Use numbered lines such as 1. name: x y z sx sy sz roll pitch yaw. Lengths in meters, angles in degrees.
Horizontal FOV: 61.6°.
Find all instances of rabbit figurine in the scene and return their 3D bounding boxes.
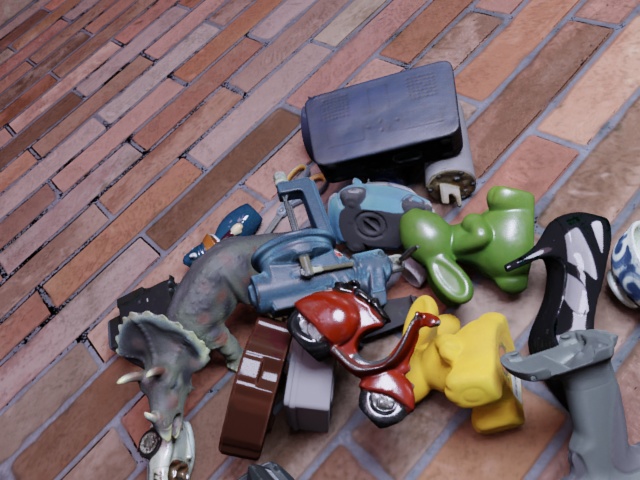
1. rabbit figurine: 0.144 0.149 0.656 0.173 0.121 0.162 -24 49 32
2. rabbit figurine: 0.191 0.012 0.732 0.170 0.121 0.159 5 79 9

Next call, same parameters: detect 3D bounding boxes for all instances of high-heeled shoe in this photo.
1. high-heeled shoe: 0.318 0.091 0.628 0.145 0.086 0.248 -20 77 -6

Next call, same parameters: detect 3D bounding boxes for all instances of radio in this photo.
1. radio: 0.098 -0.175 0.818 0.230 0.073 0.131 -12 67 15

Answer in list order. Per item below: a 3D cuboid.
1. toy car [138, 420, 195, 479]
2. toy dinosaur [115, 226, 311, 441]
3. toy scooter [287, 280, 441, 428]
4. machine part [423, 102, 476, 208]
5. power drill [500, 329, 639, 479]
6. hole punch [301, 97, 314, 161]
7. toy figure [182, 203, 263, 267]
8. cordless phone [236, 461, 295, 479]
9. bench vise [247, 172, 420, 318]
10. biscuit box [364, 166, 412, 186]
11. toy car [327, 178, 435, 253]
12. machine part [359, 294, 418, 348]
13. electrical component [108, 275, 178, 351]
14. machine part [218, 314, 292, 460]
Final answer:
1. toy car: -0.196 0.326 0.700 0.056 0.073 0.202 -22 50 9
2. toy dinosaur: -0.144 0.077 0.785 0.131 0.192 0.405 18 66 31
3. toy scooter: 0.058 0.109 0.623 0.135 0.075 0.184 -46 68 -5
4. machine part: 0.204 -0.148 0.868 0.079 0.079 0.243 -11 51 17
5. power drill: 0.251 0.205 0.528 0.232 0.086 0.207 -21 86 -1
6. hole punch: 0.021 -0.185 0.958 0.092 0.115 0.142 -50 51 -5
7. toy figure: -0.170 0.000 0.938 0.154 0.064 0.058 -42 74 -8
8. cordless phone: -0.078 0.371 0.625 0.147 0.088 0.184 33 85 37
9. bench vise: -0.002 0.003 0.740 0.224 0.128 0.241 -16 65 -7
10. biscuit box: 0.131 -0.172 0.927 0.059 0.062 0.203 1 56 27
11. toy car: 0.097 -0.046 0.828 0.162 0.109 0.103 2 37 15
12. machine part: 0.080 0.110 0.760 0.139 0.039 0.084 -15 46 16
13. electrical component: -0.285 0.136 0.893 0.134 0.058 0.115 -28 47 3
14. machine part: -0.077 0.187 0.685 0.056 0.179 0.179 15 60 1
